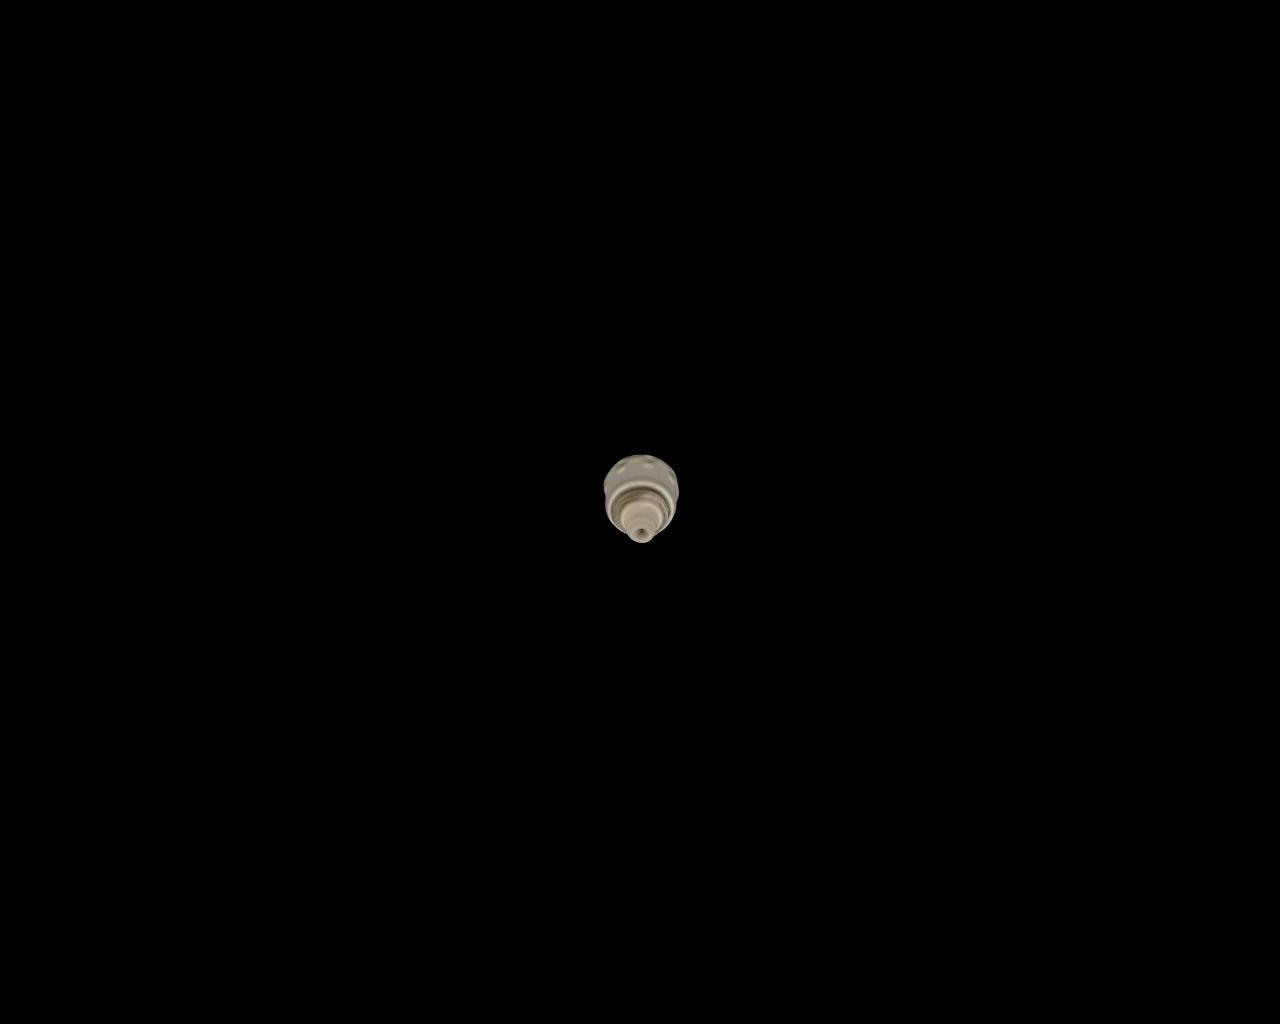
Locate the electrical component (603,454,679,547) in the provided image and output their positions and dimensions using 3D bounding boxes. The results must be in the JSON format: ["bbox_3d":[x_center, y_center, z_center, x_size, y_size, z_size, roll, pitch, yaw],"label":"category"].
[{"bbox_3d":[0.001,-0.003,0.650,0.048,0.048,0.062,0,32,0],"label":"electrical component"}]
